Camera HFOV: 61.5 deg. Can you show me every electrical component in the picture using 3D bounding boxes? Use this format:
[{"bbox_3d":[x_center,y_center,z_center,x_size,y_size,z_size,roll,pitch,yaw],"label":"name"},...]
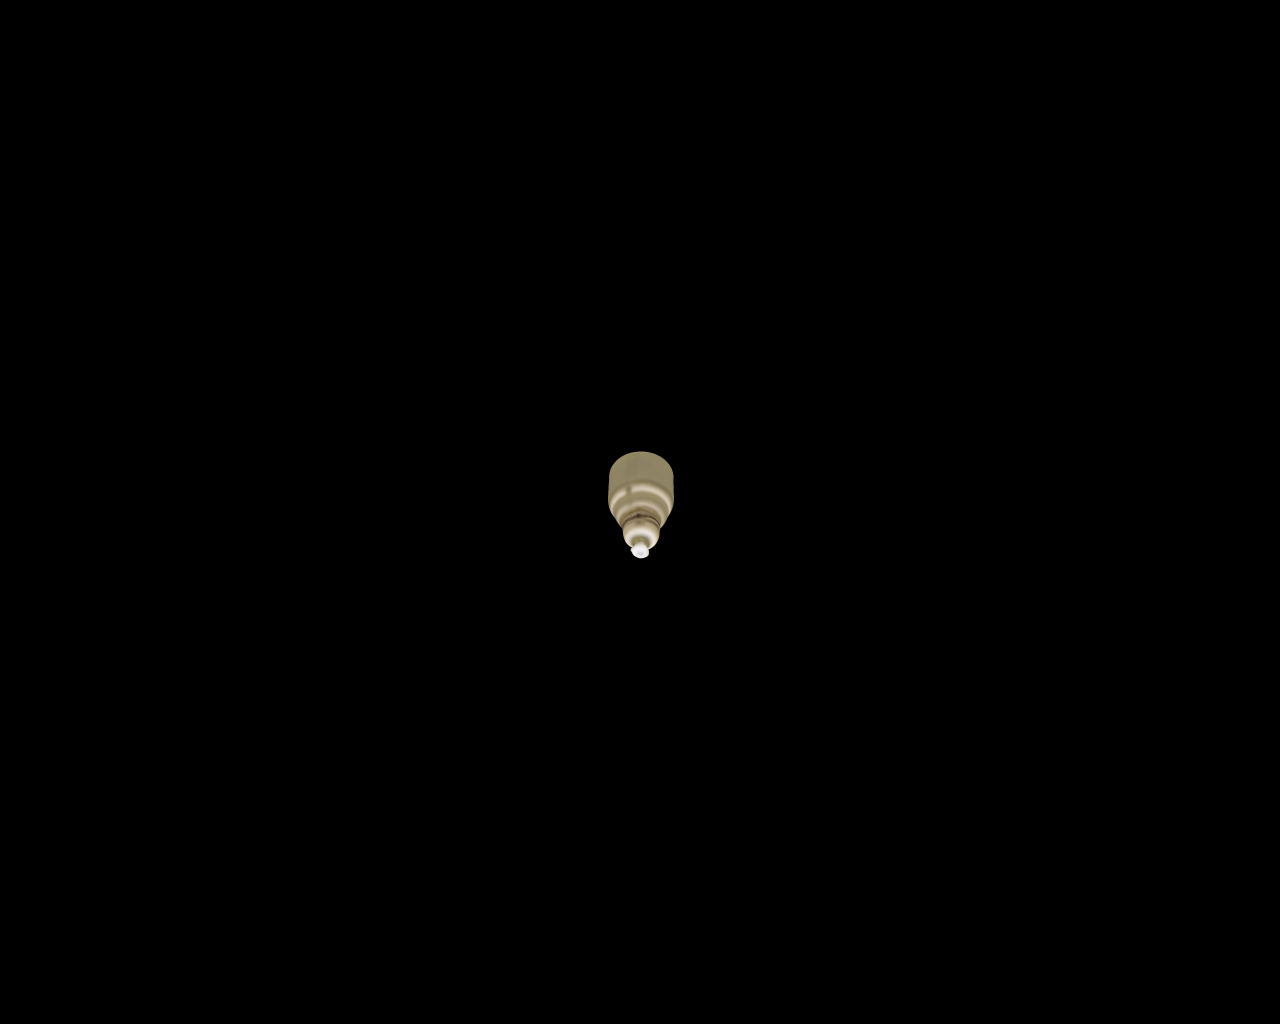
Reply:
[{"bbox_3d":[0.001,-0.003,0.650,0.040,0.040,0.078,0,43,0],"label":"electrical component"}]
